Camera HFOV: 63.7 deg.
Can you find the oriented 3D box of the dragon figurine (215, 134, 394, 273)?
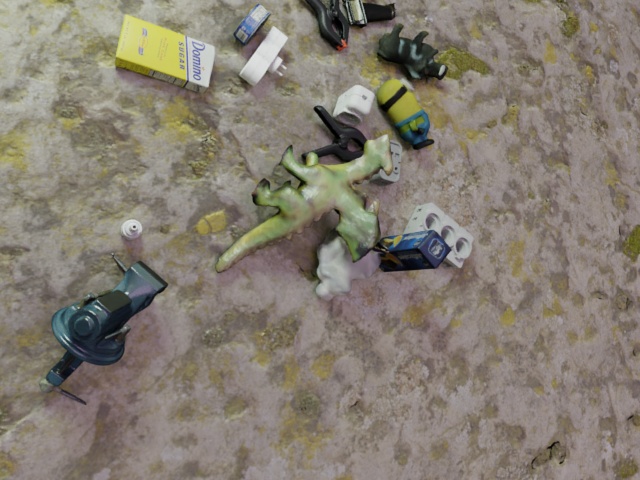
[{"bbox_3d":[0.003,-0.051,1.007,0.244,0.120,0.414,31,79,15],"label":"dragon figurine"}]

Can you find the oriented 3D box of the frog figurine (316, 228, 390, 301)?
[{"bbox_3d":[0.052,0.053,1.094,0.136,0.125,0.157,18,111,-32],"label":"frog figurine"}]
